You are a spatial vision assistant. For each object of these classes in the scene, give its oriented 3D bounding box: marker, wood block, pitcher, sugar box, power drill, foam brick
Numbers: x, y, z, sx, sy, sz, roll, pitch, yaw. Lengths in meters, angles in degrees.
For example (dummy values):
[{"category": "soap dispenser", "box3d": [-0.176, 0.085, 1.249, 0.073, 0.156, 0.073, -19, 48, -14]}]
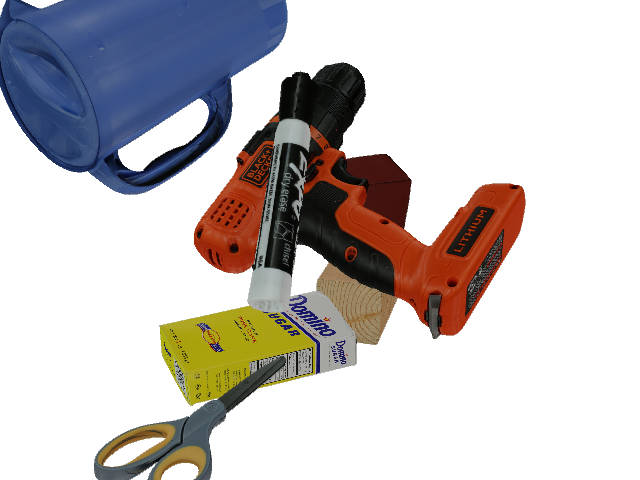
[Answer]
[{"category": "marker", "box3d": [-0.016, -0.026, 0.503, 0.020, 0.121, 0.020, 6, -22, 2]}, {"category": "wood block", "box3d": [0.061, 0.062, 1.534, 0.091, 0.090, 0.206, 7, 21, 12]}, {"category": "pitcher", "box3d": [-0.139, -0.158, 0.915, 0.145, 0.149, 0.242, 29, 47, 32]}, {"category": "sugar box", "box3d": [-0.062, 0.103, 1.057, 0.176, 0.048, 0.093, -14, 32, -19]}, {"category": "power drill", "box3d": [0.035, -0.030, 0.706, 0.188, 0.184, 0.057, 22, -28, 23]}, {"category": "foam brick", "box3d": [0.042, -0.030, 0.947, 0.051, 0.078, 0.053, -7, 32, -23]}]

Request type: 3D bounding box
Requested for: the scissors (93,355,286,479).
[{"category": "scissors", "box3d": [-0.079, 0.147, 0.834, 0.201, 0.016, 0.096, -21, 34, -34]}]
